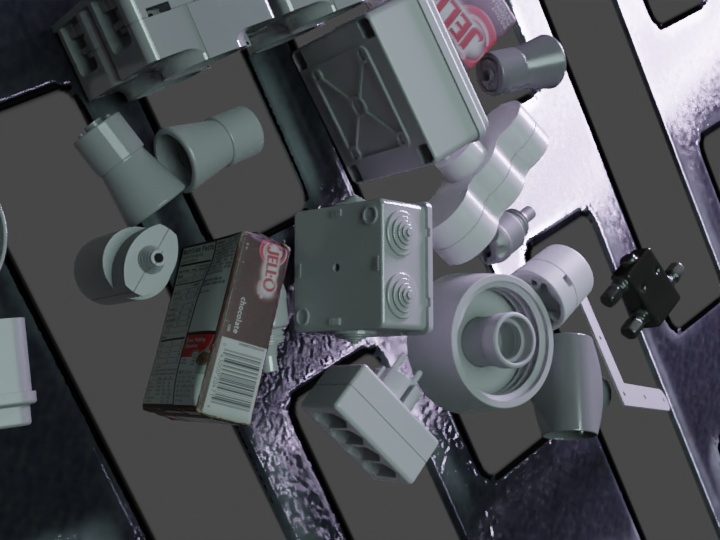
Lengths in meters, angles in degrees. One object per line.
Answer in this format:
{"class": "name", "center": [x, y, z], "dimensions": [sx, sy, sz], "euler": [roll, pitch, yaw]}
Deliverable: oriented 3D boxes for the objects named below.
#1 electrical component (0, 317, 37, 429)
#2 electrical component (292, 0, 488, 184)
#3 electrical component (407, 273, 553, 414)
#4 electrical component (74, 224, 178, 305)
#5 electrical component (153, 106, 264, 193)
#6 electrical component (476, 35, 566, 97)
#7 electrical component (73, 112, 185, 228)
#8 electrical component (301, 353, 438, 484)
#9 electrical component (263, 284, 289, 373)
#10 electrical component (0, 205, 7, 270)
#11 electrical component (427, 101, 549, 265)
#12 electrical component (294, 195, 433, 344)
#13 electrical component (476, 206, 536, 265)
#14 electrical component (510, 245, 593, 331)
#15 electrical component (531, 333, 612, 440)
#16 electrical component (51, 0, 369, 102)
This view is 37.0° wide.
{"class": "electrical component", "center": [-0.237, 0.061, 0.567], "dimensions": [0.113, 0.078, 0.057], "euler": [-4, 84, -34]}
{"class": "electrical component", "center": [0.019, -0.123, 0.739], "dimensions": [0.056, 0.109, 0.108], "euler": [-33, 103, -29]}
{"class": "electrical component", "center": [0.096, 0.053, 0.799], "dimensions": [0.108, 0.060, 0.108], "euler": [4, 82, -33]}
{"class": "electrical component", "center": [-0.136, -0.003, 0.639], "dimensions": [0.043, 0.081, 0.043], "euler": [4, 82, -33]}
{"class": "electrical component", "center": [-0.095, -0.081, 0.699], "dimensions": [0.065, 0.044, 0.044], "euler": [-30, 101, -37]}
{"class": "electrical component", "center": [0.125, -0.160, 0.855], "dimensions": [0.065, 0.044, 0.044], "euler": [-17, 95, -29]}
{"class": "electrical component", "center": [-0.145, -0.064, 0.664], "dimensions": [0.044, 0.044, 0.065], "euler": [-43, 103, -29]}
{"class": "electrical component", "center": [0.017, 0.093, 0.750], "dimensions": [0.083, 0.047, 0.075], "euler": [48, 62, -20]}
{"class": "electrical component", "center": [-0.064, 0.037, 0.711], "dimensions": [0.035, 0.035, 0.061], "euler": [-8, 92, -34]}
{"class": "electrical component", "center": [-0.247, -0.019, 0.577], "dimensions": [0.099, 0.064, 0.099], "euler": [4, 83, -34]}
{"class": "electrical component", "center": [0.082, -0.078, 0.809], "dimensions": [0.074, 0.052, 0.138], "euler": [44, 63, -22]}
{"class": "electrical component", "center": [0.000, 0.000, 0.720], "dimensions": [0.048, 0.100, 0.099], "euler": [6, 81, -46]}
{"class": "electrical component", "center": [0.115, -0.031, 0.837], "dimensions": [0.061, 0.035, 0.035], "euler": [-36, 105, -33]}
{"class": "electrical component", "center": [0.150, 0.012, 0.844], "dimensions": [0.047, 0.055, 0.055], "euler": [-38, 105, -34]}
{"class": "electrical component", "center": [0.173, 0.096, 0.855], "dimensions": [0.079, 0.044, 0.077], "euler": [22, 62, -46]}
{"class": "electrical component", "center": [-0.082, -0.166, 0.677], "dimensions": [0.186, 0.105, 0.060], "euler": [-29, 101, -32]}
